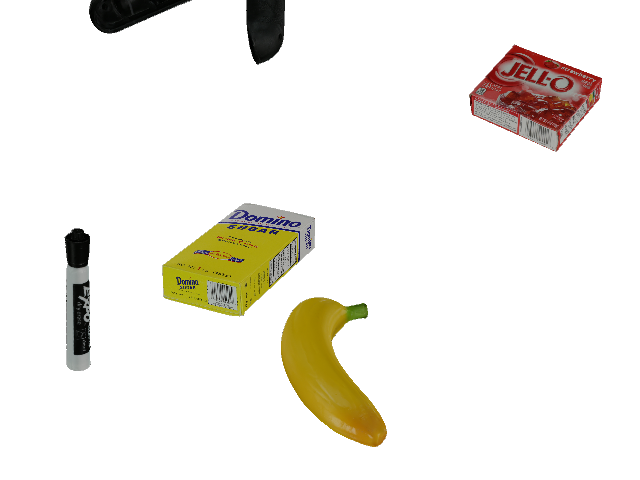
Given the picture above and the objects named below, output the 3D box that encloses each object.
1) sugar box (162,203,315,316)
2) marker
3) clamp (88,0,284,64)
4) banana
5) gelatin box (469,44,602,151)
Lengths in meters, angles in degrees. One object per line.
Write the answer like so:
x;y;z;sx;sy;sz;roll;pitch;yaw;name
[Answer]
-0.083;0.016;1.136;0.093;0.048;0.176;13;31;21;sugar box
-0.190;0.047;0.834;0.020;0.121;0.020;5;26;-3;marker
-0.035;-0.157;0.605;0.120;0.171;0.039;28;-31;27;clamp
0.006;0.084;0.768;0.069;0.037;0.198;-2;24;0;banana
0.185;-0.125;0.922;0.089;0.073;0.030;29;-28;27;gelatin box
